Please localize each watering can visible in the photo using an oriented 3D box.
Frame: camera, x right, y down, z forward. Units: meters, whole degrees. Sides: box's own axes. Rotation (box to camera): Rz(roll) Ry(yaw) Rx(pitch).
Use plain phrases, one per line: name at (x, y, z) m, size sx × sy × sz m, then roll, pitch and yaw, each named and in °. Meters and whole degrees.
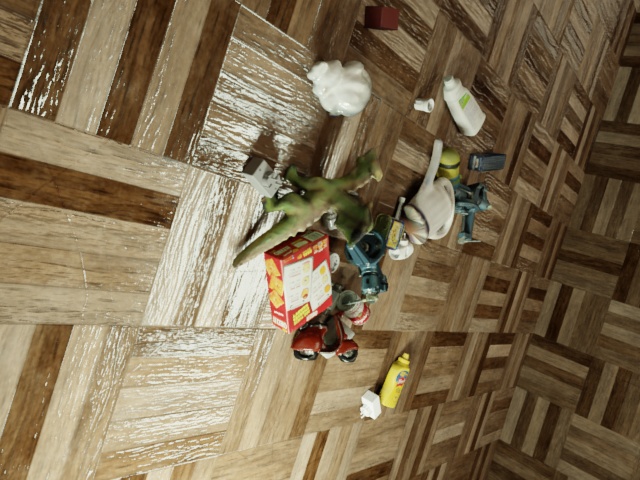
watering can at (0.345, -0.131, 1.636) m, size 0.227 × 0.105 × 0.340 m, roll -39°, pitch 129°, yaw -27°

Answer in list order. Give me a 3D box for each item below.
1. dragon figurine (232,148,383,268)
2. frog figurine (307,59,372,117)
dragon figurine at (0.004, -0.059, 1.169) m, size 0.416 × 0.244 × 0.119 m, roll -55°, pitch 143°, yaw -22°
frog figurine at (0.049, -0.365, 1.198) m, size 0.137 × 0.124 × 0.157 m, roll -47°, pitch 150°, yaw 0°
